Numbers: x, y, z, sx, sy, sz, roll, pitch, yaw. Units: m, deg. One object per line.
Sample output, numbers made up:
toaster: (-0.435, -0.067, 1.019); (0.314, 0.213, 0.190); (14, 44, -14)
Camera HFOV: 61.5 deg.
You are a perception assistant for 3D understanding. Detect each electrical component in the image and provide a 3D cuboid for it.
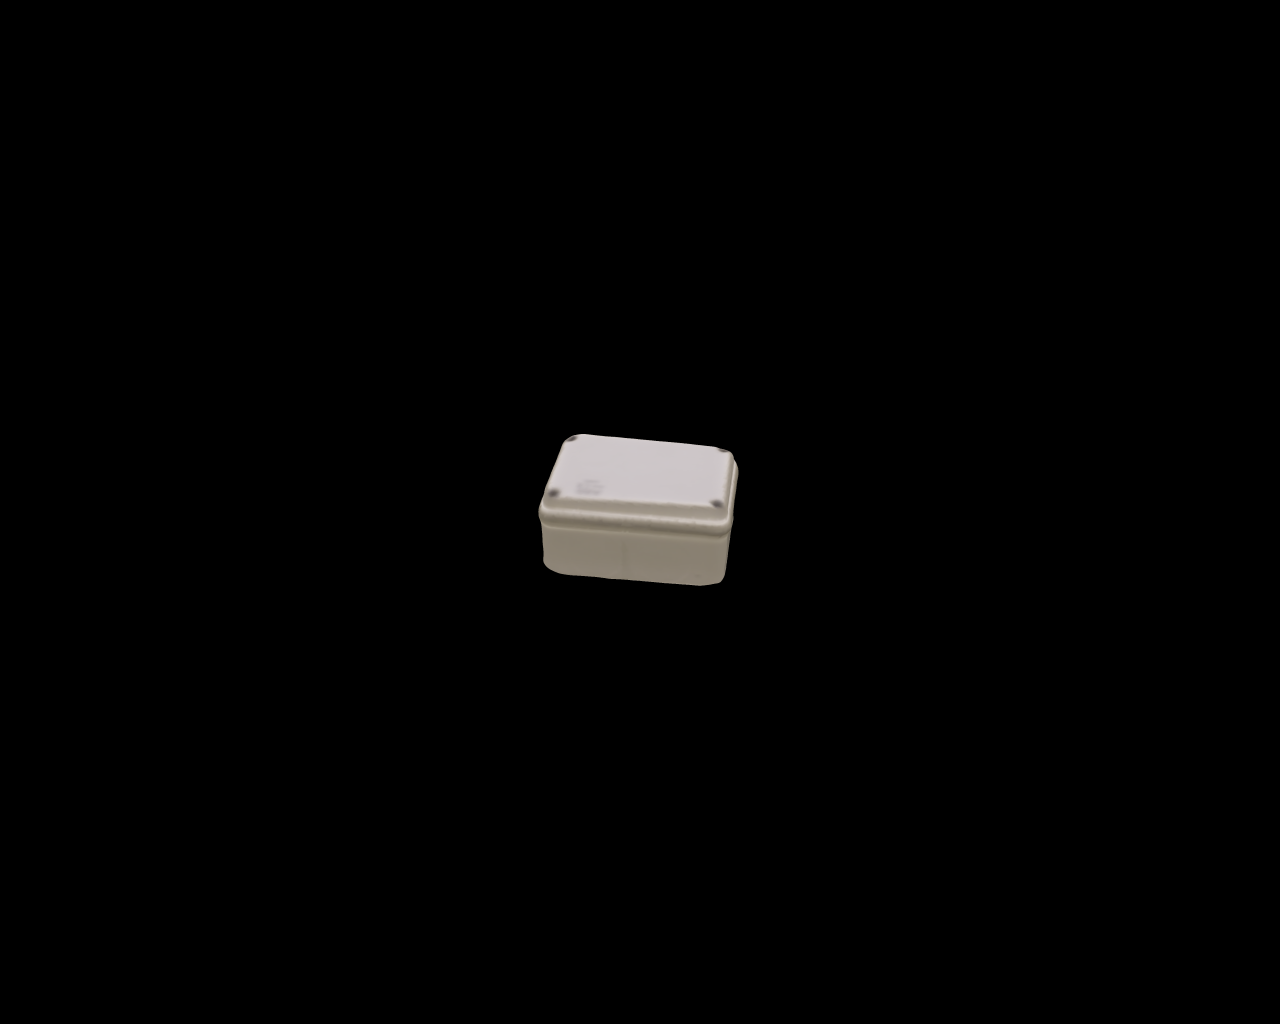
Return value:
electrical component: (0.001, -0.003, 0.650); (0.113, 0.057, 0.078); (5, 36, 7)
